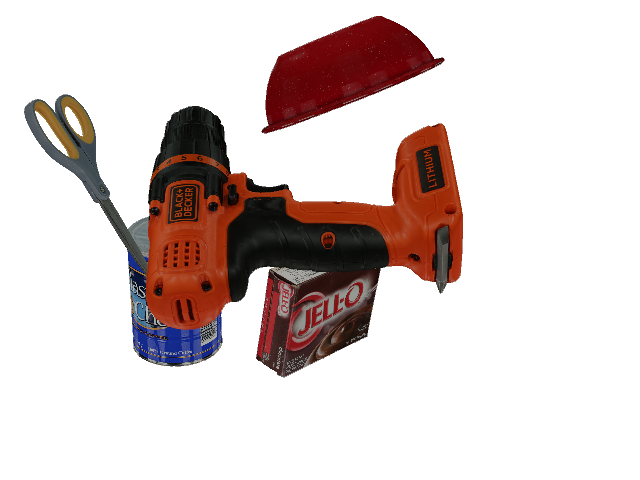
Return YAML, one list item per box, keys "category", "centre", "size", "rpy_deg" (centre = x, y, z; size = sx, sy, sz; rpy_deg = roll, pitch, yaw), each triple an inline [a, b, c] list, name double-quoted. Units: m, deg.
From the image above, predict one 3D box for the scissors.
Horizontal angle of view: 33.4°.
- category: "scissors"
  centre: [-0.220, -0.064, 1.064]
  size: [0.016, 0.201, 0.096]
  rpy_deg: [-24, 27, 24]

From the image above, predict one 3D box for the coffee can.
- category: "coffee can"
  centre: [-0.161, 0.053, 1.185]
  size: [0.103, 0.140, 0.103]
  rpy_deg: [1, 27, -1]

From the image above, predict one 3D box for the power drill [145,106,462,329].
- category: "power drill"
  centre: [-0.013, -0.026, 0.653]
  size: [0.187, 0.057, 0.184]
  rpy_deg: [-6, 44, 2]

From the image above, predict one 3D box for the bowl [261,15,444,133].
- category: "bowl"
  centre: [0.017, -0.142, 0.878]
  size: [0.162, 0.055, 0.162]
  rpy_deg: [-22, 8, 3]

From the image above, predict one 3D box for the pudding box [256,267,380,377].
- category: "pudding box"
  centre: [0.000, 0.054, 0.907]
  size: [0.039, 0.090, 0.113]
  rpy_deg: [30, 34, 31]
